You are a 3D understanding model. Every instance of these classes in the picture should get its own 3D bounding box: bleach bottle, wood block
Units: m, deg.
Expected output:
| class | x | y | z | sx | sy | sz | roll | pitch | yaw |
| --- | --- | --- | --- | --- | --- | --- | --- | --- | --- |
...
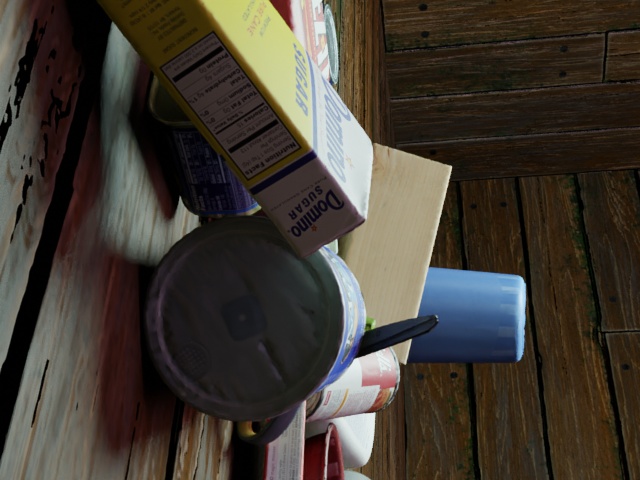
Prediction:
| class | x | y | z | sx | sy | sz | roll | pitch | yaw |
| --- | --- | --- | --- | --- | --- | --- | --- | --- | --- |
| bleach bottle | 0.004 | 0.136 | 1.010 | 0.251 | 0.068 | 0.102 | 71 | 20 | -60 |
| wood block | 0.058 | 0.017 | 1.095 | 0.090 | 0.090 | 0.206 | 154 | -49 | -76 |

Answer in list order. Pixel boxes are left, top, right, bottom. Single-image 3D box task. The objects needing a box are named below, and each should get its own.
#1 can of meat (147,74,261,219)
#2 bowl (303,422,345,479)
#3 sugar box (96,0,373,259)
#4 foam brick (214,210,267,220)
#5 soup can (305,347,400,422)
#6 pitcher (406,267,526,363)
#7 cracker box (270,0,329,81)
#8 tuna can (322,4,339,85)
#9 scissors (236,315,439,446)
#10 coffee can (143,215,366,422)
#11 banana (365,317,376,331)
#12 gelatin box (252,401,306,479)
| class | x | y | z | sx | sy | sz | roll | pitch | yaw |
| --- | --- | --- | --- | --- | --- | --- | --- | --- | --- |
| can of meat | -0.058 | -0.075 | 0.617 | 0.084 | 0.057 | 0.102 | 81 | 9 | -50 |
| bowl | -0.012 | 0.228 | 0.851 | 0.162 | 0.055 | 0.162 | -3 | 90 | -83 |
| sugar box | -0.040 | -0.085 | 0.504 | 0.176 | 0.048 | 0.093 | 49 | 22 | -21 |
| foam brick | -0.040 | 0.012 | 0.737 | 0.078 | 0.053 | 0.051 | 75 | 13 | -58 |
| soup can | 0.008 | 0.109 | 0.855 | 0.102 | 0.069 | 0.068 | 4 | 81 | -51 |
| pitcher | 0.133 | 0.096 | 1.339 | 0.149 | 0.243 | 0.145 | -70 | 159 | -60 |
| cracker box | -0.037 | -0.152 | 0.767 | 0.213 | 0.072 | 0.164 | -80 | 165 | -65 |
| tuna can | -0.003 | -0.203 | 1.118 | 0.086 | 0.034 | 0.086 | -5 | 90 | -80 |
| scissors | -0.001 | 0.093 | 0.692 | 0.202 | 0.016 | 0.096 | -4 | -115 | 56 |
| coffee can | -0.030 | 0.043 | 0.596 | 0.140 | 0.103 | 0.103 | 30 | 57 | -82 |
| banana | -0.020 | 0.004 | 0.842 | 0.197 | 0.070 | 0.037 | 56 | 43 | -41 |
| gelatin box | -0.030 | 0.159 | 0.763 | 0.073 | 0.030 | 0.089 | 108 | -14 | -55 |
